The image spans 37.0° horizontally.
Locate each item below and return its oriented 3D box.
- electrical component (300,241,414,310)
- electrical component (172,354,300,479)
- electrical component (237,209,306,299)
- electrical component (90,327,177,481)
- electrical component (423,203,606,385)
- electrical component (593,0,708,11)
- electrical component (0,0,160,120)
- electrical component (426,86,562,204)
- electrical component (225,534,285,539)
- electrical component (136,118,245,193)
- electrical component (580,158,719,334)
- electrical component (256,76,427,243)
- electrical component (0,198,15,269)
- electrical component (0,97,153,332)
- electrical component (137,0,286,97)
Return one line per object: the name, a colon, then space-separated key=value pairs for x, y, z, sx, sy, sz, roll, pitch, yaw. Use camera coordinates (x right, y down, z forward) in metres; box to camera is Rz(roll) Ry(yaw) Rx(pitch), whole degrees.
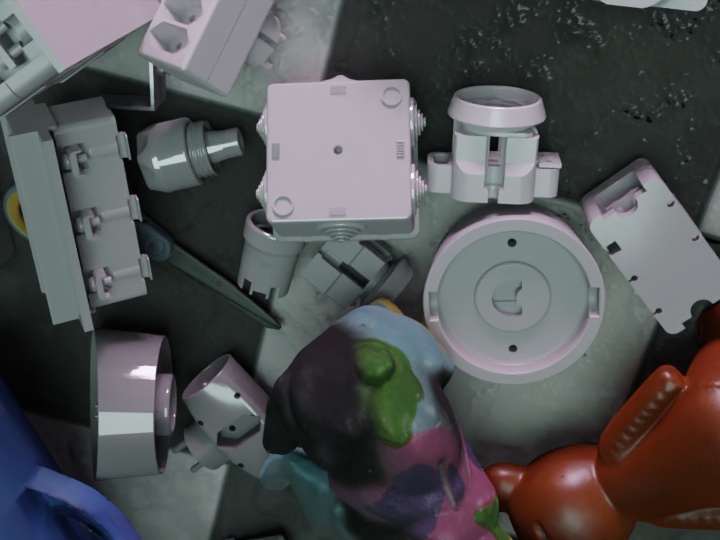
electrical component: x=0.000 y=0.000 z=0.680 sx=0.055 sy=0.048 sz=0.066 roll=39 pitch=109 yaw=-3
electrical component: x=-0.092 y=0.109 z=0.729 sx=0.079 sy=0.043 sz=0.077 roll=-37 pitch=104 yaw=16
electrical component: x=-0.057 y=-0.010 z=0.684 sx=0.040 sy=0.040 sz=0.046 roll=15 pitch=117 yaw=-2
electrical component: x=-0.153 y=0.087 z=0.699 sx=0.064 sy=0.099 sz=0.099 roll=1 pitch=111 yaw=-3
electrical component: x=0.094 y=0.010 z=0.668 sx=0.108 sy=0.060 sz=0.108 roll=2 pitch=111 yaw=4
electrical component: x=0.101 y=-0.206 z=0.584 sx=0.186 sy=0.060 sz=0.105 roll=7 pitch=111 yaw=2
electrical component: x=-0.178 y=-0.149 z=0.559 sx=0.060 sy=0.186 sz=0.105 roll=-31 pitch=106 yaw=15
electrical component: x=0.080 y=-0.075 z=0.638 sx=0.078 sy=0.058 sz=0.057 roll=3 pitch=114 yaw=3
electrical component: x=-0.072 y=0.245 z=0.751 sx=0.048 sy=0.099 sz=0.099 roll=-14 pitch=110 yaw=23
electrical component: x=-0.103 y=-0.073 z=0.660 sx=0.062 sy=0.043 sz=0.043 roll=-11 pitch=110 yaw=7
electrical component: x=0.180 y=-0.017 z=0.653 sx=0.050 sy=0.055 sz=0.089 roll=-36 pitch=104 yaw=16
electrical component: x=-0.011 y=-0.064 z=0.634 sx=0.100 sy=0.048 sz=0.099 roll=-1 pitch=81 yaw=5
electrical component: x=-0.275 y=-0.042 z=0.677 sx=0.078 sy=0.057 sz=0.113 roll=-7 pitch=110 yaw=7
electrical component: x=-0.167 y=-0.037 z=0.639 sx=0.063 sy=0.078 sz=0.121 roll=-15 pitch=122 yaw=-19
electrical component: x=-0.072 y=-0.141 z=0.624 sx=0.076 sy=0.047 sz=0.083 roll=26 pitch=90 yaw=-49
